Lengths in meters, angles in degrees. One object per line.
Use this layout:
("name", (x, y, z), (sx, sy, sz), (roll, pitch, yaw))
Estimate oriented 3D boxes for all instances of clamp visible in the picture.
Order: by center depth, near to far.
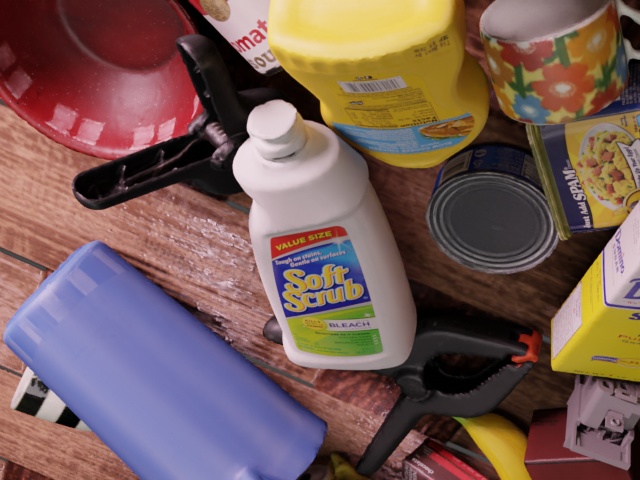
("clamp", (-0.058, -0.069, 0.637), (0.120, 0.171, 0.039), (-46, 70, 31))
("clamp", (0.076, 0.112, 0.825), (0.210, 0.036, 0.164), (-12, 119, 28))

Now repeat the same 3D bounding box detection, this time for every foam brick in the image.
("foam brick", (0.203, 0.164, 0.818), (0.078, 0.053, 0.051), (-9, 128, 30))

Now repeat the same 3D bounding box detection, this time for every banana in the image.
("banana", (0.162, 0.204, 0.888), (0.070, 0.037, 0.197), (19, 142, 48))

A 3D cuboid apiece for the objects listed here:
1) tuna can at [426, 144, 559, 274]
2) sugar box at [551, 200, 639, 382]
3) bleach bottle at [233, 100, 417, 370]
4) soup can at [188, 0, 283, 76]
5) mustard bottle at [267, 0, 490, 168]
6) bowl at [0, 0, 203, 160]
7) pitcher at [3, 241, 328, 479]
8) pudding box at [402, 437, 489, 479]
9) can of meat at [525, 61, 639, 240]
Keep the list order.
("tuna can", (0.114, -0.020, 0.689), (0.086, 0.033, 0.086), (11, 135, 11))
("sugar box", (0.211, 0.039, 0.658), (0.093, 0.048, 0.176), (7, 155, -1))
("bleach bottle", (-0.005, 0.001, 0.687), (0.103, 0.068, 0.250), (1, 148, 17))
("soup can", (-0.044, -0.151, 0.602), (0.069, 0.068, 0.102), (-27, 119, 38))
("mustard bottle", (0.044, -0.085, 0.597), (0.096, 0.058, 0.191), (-3, 162, 16))
("bowl", (-0.135, -0.128, 0.668), (0.162, 0.055, 0.162), (11, 135, 11))
("pitcher", (-0.124, 0.117, 0.841), (0.243, 0.144, 0.149), (43, 133, -5))
("pudding box", (0.114, 0.232, 0.904), (0.090, 0.039, 0.113), (32, 146, 33))
("can of meat", (0.173, -0.053, 0.619), (0.084, 0.057, 0.102), (-8, 129, 25))
